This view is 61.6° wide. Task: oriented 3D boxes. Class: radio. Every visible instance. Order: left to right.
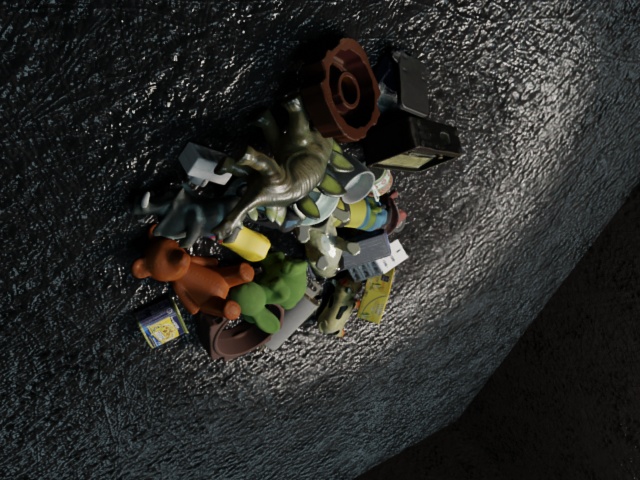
[{"bbox_3d":[0.204,-0.201,1.162,0.131,0.073,0.229,-16,174,39],"label":"radio"}]

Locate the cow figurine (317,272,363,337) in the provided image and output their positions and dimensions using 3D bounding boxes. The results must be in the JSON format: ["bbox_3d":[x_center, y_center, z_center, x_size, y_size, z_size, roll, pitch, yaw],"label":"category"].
[{"bbox_3d":[0.055,0.174,1.491,0.195,0.086,0.127,-62,155,6],"label":"cow figurine"}]

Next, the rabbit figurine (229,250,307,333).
[{"bbox_3d":[-0.124,0.111,1.137,0.170,0.121,0.158,-19,122,-43],"label":"rabbit figurine"}]

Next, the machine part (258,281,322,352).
[{"bbox_3d":[-0.085,0.203,1.396,0.243,0.079,0.079,-46,146,6],"label":"machine part"}]

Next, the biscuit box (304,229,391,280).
[{"bbox_3d":[0.067,0.032,1.285,0.203,0.059,0.062,-17,105,9],"label":"biscuit box"}]

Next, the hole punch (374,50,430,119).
[{"bbox_3d":[0.154,-0.302,1.069,0.142,0.092,0.115,4,87,-46],"label":"hole punch"}]

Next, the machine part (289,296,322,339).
[{"bbox_3d":[-0.044,0.212,1.476,0.139,0.039,0.084,-39,158,-26],"label":"machine part"}]

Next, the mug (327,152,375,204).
[{"bbox_3d":[0.042,-0.131,1.120,0.109,0.107,0.080,-36,146,-2],"label":"mug"}]

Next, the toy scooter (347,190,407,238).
[{"bbox_3d":[0.146,-0.055,1.340,0.184,0.075,0.135,-26,141,-25],"label":"toy scooter"}]

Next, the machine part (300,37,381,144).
[{"bbox_3d":[0.037,-0.257,0.936,0.179,0.056,0.179,6,82,-50],"label":"machine part"}]

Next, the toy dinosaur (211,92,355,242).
[{"bbox_3d":[-0.034,-0.151,0.956,0.198,0.105,0.471,53,55,-26],"label":"toy dinosaur"}]

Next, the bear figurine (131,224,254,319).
[{"bbox_3d":[-0.238,0.057,1.000,0.195,0.132,0.120,49,49,-41],"label":"bear figurine"}]

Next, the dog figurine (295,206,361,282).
[{"bbox_3d":[-0.005,-0.001,1.170,0.121,0.172,0.190,-14,173,-13],"label":"dog figurine"}]

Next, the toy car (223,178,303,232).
[{"bbox_3d":[-0.100,-0.085,1.024,0.162,0.103,0.109,15,157,-8],"label":"toy car"}]

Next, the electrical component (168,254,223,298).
[{"bbox_3d":[-0.263,0.082,1.111,0.119,0.048,0.074,-17,138,-31],"label":"electrical component"}]

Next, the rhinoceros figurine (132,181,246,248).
[{"bbox_3d":[-0.221,-0.044,0.916,0.190,0.073,0.112,2,98,-5],"label":"rhinoceros figurine"}]

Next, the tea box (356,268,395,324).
[{"bbox_3d":[0.155,0.141,1.484,0.170,0.068,0.098,-64,169,-61],"label":"tea box"}]

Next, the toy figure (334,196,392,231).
[{"bbox_3d":[0.082,-0.063,1.222,0.180,0.089,0.082,14,118,-26],"label":"toy figure"}]

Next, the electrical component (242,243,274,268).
[{"bbox_3d":[-0.130,0.032,1.210,0.094,0.021,0.063,-10,135,-37],"label":"electrical component"}]

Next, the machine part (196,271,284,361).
[{"bbox_3d":[-0.185,0.184,1.271,0.201,0.087,0.200,-20,141,-26],"label":"machine part"}]
